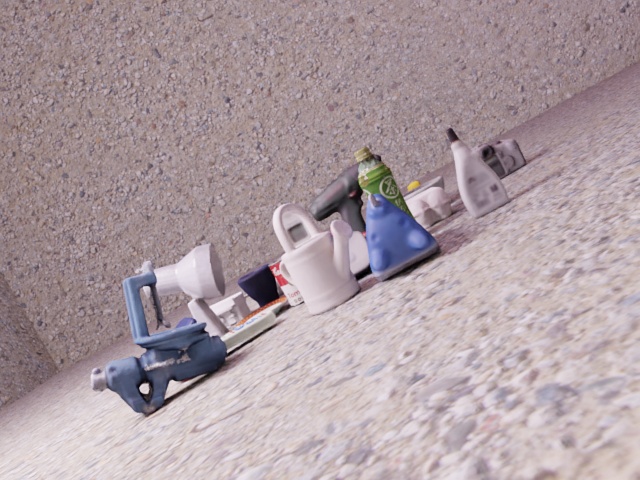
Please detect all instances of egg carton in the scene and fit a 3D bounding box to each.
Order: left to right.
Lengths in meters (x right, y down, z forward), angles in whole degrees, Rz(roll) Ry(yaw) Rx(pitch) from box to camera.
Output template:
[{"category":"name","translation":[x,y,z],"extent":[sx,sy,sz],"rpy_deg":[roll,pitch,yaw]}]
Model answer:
[{"category":"egg carton","translation":[0.249,-0.074,1.326],"extent":[0.107,0.069,0.150],"rpy_deg":[-28,4,3]}]

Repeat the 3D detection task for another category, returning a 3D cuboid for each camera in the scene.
[{"category":"camera","translation":[0.426,-0.200,1.474],"extent":[0.143,0.101,0.136],"rpy_deg":[-29,4,-10]}]

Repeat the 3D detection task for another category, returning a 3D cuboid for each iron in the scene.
[{"category":"iron","translation":[0.123,-0.024,1.016],"extent":[0.118,0.141,0.258],"rpy_deg":[-28,4,8]}]

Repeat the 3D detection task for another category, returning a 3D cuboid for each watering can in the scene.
[{"category":"watering can","translation":[-0.010,0.020,0.995],"extent":[0.172,0.194,0.101],"rpy_deg":[-27,4,19]}]

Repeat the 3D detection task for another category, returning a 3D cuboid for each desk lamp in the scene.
[{"category":"desk lamp","translation":[-0.281,0.137,1.260],"extent":[0.203,0.213,0.118],"rpy_deg":[-28,4,2]}]

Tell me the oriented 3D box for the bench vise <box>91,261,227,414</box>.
[{"category":"bench vise","translation":[-0.282,0.157,0.939],"extent":[0.208,0.220,0.121],"rpy_deg":[-32,5,-42]}]

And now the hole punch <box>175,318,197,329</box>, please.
[{"category":"hole punch","translation":[-0.280,0.215,1.141],"extent":[0.101,0.091,0.108],"rpy_deg":[-31,5,-32]}]

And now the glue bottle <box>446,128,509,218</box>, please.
[{"category":"glue bottle","translation":[0.280,-0.131,1.064],"extent":[0.078,0.173,0.037],"rpy_deg":[-28,4,4]}]

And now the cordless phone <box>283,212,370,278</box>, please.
[{"category":"cordless phone","translation":[0.010,0.004,1.129],"extent":[0.147,0.185,0.094],"rpy_deg":[-28,4,2]}]

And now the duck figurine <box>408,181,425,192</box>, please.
[{"category":"duck figurine","translation":[0.281,-0.125,1.649],"extent":[0.105,0.086,0.077],"rpy_deg":[-30,4,-22]}]

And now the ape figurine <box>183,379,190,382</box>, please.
[{"category":"ape figurine","translation":[-0.253,0.207,1.042],"extent":[0.078,0.092,0.076],"rpy_deg":[-29,4,-8]}]

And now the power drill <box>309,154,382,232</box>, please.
[{"category":"power drill","translation":[0.099,-0.085,1.494],"extent":[0.229,0.208,0.075],"rpy_deg":[-28,4,3]}]

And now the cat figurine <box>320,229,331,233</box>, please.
[{"category":"cat figurine","translation":[0.013,0.008,1.573],"extent":[0.067,0.118,0.128],"rpy_deg":[-25,6,44]}]

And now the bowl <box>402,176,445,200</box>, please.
[{"category":"bowl","translation":[0.263,-0.099,1.512],"extent":[0.167,0.075,0.167],"rpy_deg":[-28,4,2]}]

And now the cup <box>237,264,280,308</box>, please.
[{"category":"cup","translation":[-0.149,0.122,1.401],"extent":[0.092,0.095,0.117],"rpy_deg":[-32,5,-42]}]
